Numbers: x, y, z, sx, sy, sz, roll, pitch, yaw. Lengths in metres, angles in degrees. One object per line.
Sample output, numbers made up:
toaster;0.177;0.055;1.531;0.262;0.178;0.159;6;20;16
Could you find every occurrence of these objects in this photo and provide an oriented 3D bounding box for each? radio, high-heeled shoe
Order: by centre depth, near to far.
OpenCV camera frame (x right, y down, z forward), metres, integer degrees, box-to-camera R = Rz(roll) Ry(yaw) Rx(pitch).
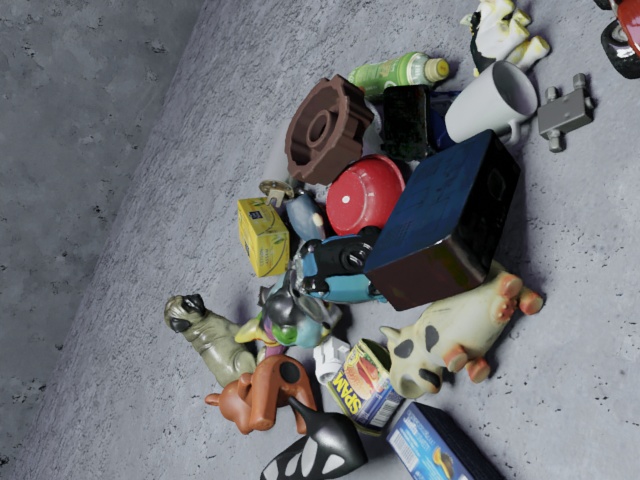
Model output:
radio;0.151;-0.029;0.642;0.131;0.073;0.229;-24;26;45
high-heeled shoe;-0.003;0.314;0.705;0.145;0.086;0.248;31;127;41

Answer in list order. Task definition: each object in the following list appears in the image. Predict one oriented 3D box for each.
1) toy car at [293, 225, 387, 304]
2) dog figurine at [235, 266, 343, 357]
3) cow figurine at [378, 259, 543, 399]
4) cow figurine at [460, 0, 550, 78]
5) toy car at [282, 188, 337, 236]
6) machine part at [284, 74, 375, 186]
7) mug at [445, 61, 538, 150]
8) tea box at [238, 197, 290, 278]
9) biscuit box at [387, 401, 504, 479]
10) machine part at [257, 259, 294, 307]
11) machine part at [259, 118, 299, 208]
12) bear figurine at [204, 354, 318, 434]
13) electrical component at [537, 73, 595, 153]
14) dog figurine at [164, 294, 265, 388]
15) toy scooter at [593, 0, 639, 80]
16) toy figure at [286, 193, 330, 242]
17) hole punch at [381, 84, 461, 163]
toy car;0.046;0.052;0.789;0.102;0.162;0.109;80;179;-54
dog figurine;-0.062;0.140;0.878;0.219;0.108;0.191;-49;9;30
cow figurine;0.147;0.103;0.625;0.195;0.085;0.127;-56;30;10
cow figurine;0.248;-0.289;0.765;0.098;0.068;0.167;-48;34;37
toy car;-0.019;-0.047;1.013;0.202;0.053;0.089;29;96;58
machine part;0.010;-0.173;0.864;0.179;0.056;0.179;-31;49;44
mug;0.223;-0.161;0.711;0.107;0.081;0.109;-34;65;55
tea box;-0.116;-0.010;1.080;0.170;0.068;0.098;-129;35;-56
biscuit box;0.147;0.252;0.543;0.059;0.062;0.203;-60;31;11
machine part;-0.064;0.088;1.003;0.139;0.039;0.084;-36;50;36
machine part;-0.069;-0.171;1.131;0.079;0.079;0.243;-21;47;49
bear figurine;-0.100;0.265;0.857;0.196;0.120;0.132;-43;41;35
electrical component;0.293;-0.150;0.638;0.063;0.021;0.094;-21;52;49
dog figurine;-0.203;0.197;0.989;0.121;0.190;0.172;-50;36;25
toy scooter;0.363;-0.261;0.562;0.135;0.075;0.184;-29;42;43
toy figure;-0.002;-0.002;0.901;0.058;0.154;0.064;-28;5;-3
hole punch;0.159;-0.176;0.817;0.142;0.092;0.115;23;118;56
